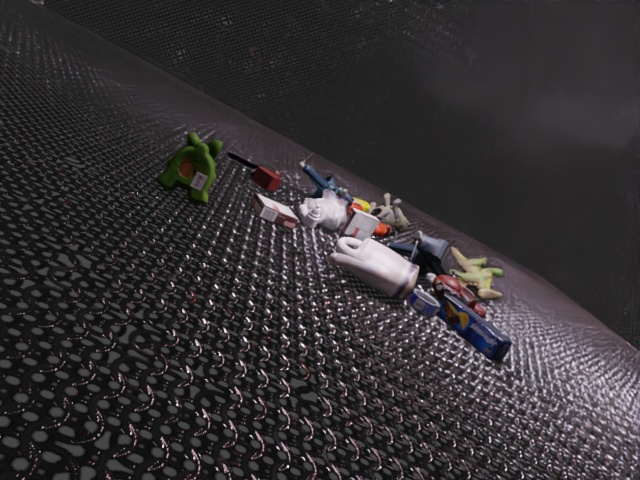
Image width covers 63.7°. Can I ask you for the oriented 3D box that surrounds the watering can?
[{"bbox_3d":[0.130,0.068,1.253,0.225,0.103,0.349,31,13,7],"label":"watering can"}]

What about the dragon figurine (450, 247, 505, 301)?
[{"bbox_3d":[0.561,0.121,1.984,0.242,0.121,0.417,11,20,-33],"label":"dragon figurine"}]

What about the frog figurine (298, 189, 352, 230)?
[{"bbox_3d":[0.005,-0.082,1.620,0.139,0.120,0.162,42,52,18],"label":"frog figurine"}]
